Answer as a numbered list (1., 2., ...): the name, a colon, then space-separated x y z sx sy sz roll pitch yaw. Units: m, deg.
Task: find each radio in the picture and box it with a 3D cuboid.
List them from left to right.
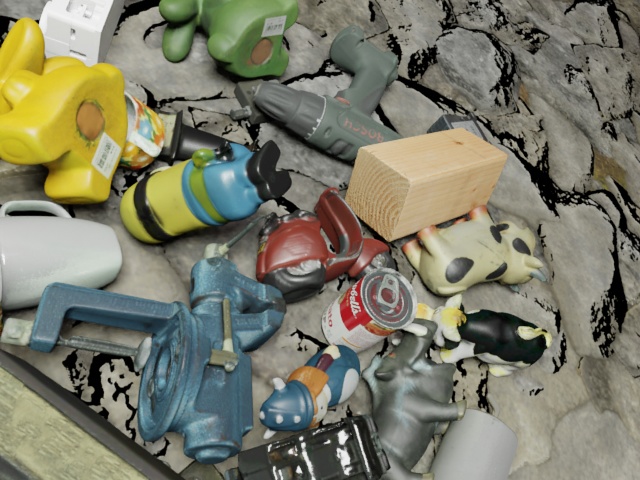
1. radio: -0.195 0.194 0.391 0.230 0.073 0.131 35 69 4

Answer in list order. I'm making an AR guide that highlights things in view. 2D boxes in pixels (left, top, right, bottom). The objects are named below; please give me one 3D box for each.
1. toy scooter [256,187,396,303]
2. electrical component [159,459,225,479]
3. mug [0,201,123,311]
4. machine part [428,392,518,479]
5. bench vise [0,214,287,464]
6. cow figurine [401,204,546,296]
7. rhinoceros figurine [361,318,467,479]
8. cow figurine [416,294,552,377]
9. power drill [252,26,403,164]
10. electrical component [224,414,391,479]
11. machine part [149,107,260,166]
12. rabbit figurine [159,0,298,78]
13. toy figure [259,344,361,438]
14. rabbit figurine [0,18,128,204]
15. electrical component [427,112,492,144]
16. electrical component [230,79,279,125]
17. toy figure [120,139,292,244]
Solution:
1. toy scooter: -0.001 -0.002 0.633 0.184 0.075 0.135 -5 66 -33
2. electrical component: -0.111 0.232 0.463 0.078 0.045 0.102 -27 78 -34
3. mug: -0.249 0.010 0.502 0.107 0.080 0.110 -2 48 -40
4. machine part: 0.146 0.266 0.559 0.079 0.079 0.243 41 52 -2
5. bench vise: -0.145 0.079 0.485 0.240 0.129 0.223 16 59 -28
6. cow figurine: 0.220 0.023 0.727 0.195 0.085 0.127 -18 77 -29
7. rhinoceros figurine: 0.092 0.176 0.578 0.112 0.073 0.190 22 65 10
8. cow figurine: 0.192 0.114 0.656 0.167 0.098 0.068 18 63 -18
9. power drill: 0.032 -0.208 0.755 0.232 0.086 0.207 28 49 -18
10. electrical component: -0.012 0.200 0.477 0.134 0.114 0.058 -20 68 6
11. machine part: -0.143 -0.116 0.647 0.139 0.039 0.084 9 52 -21
12. rabbit figurine: -0.139 -0.288 0.718 0.159 0.121 0.170 -33 64 -29
13. toy figure: -0.005 0.144 0.525 0.154 0.058 0.064 -18 93 -65
14. rabbit figurine: -0.282 -0.125 0.512 0.173 0.121 0.162 3 75 19
15. electrical component: 0.204 -0.156 0.843 0.119 0.047 0.075 -10 68 -33
16. electrical component: -0.086 -0.189 0.725 0.094 0.021 0.063 -22 75 -34
17. toy figure: -0.121 -0.048 0.538 0.089 0.180 0.082 -21 99 -59
